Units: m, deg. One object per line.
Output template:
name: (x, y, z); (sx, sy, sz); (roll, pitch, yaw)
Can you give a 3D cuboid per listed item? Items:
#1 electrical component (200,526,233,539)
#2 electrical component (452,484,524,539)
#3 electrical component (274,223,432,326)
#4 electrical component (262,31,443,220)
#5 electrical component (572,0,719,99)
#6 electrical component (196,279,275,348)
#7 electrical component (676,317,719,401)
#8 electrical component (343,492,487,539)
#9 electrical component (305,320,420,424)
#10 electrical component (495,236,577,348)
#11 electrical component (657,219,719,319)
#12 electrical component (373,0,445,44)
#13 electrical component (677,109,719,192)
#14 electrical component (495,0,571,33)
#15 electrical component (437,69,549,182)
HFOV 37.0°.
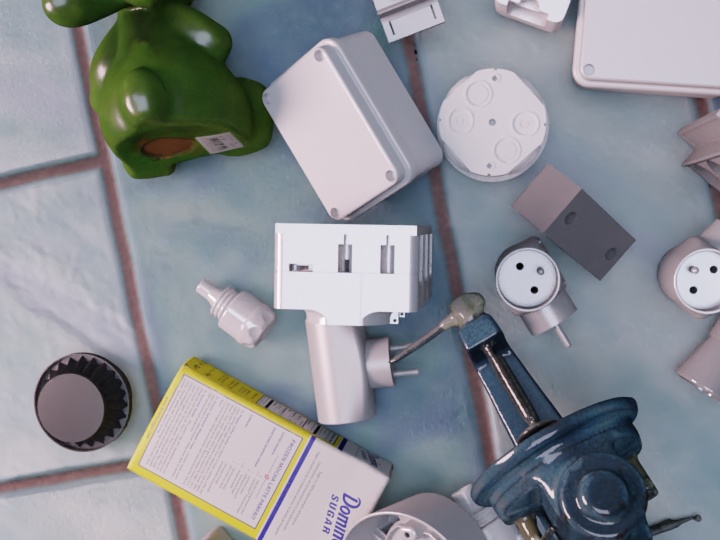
electrical component: (-0.104, 0.253, 0.806); (0.062, 0.061, 0.096); (-42, 88, 8)
electrical component: (0.090, 0.188, 0.786); (0.048, 0.048, 0.062); (-31, 82, 8)
electrical component: (0.000, 0.000, 0.731); (0.089, 0.150, 0.061); (1, 92, 7)
electrical component: (-0.006, -0.101, 0.756); (0.078, 0.057, 0.113); (-31, 90, 41)
electrical component: (0.205, -0.161, 0.741); (0.113, 0.057, 0.078); (5, 94, 7)
electrical component: (-0.095, 0.029, 0.804); (0.061, 0.035, 0.035); (36, 97, 6)
electrical component: (0.259, 0.057, 0.757); (0.044, 0.044, 0.065); (33, 92, 4)
electrical component: (0.042, 0.209, 0.760); (0.099, 0.064, 0.099); (16, 114, 39)
electrical component: (0.004, 0.069, 0.788); (0.079, 0.044, 0.077); (-7, 93, 7)
electrical component: (0.126, 0.019, 0.753); (0.043, 0.077, 0.079); (-32, 90, 8)
electrical component: (0.244, -0.008, 0.736); (0.043, 0.077, 0.079); (43, 97, 3)
electrical component: (0.028, -0.203, 0.757); (0.042, 0.064, 0.081); (-19, 91, 8)
electrical component: (0.261, -0.083, 0.707); (0.079, 0.121, 0.063); (40, 95, 3)
electrical component: (0.131, -0.217, 0.747); (0.050, 0.056, 0.089); (21, 96, 5)
electrical component: (0.094, -0.103, 0.762); (0.080, 0.051, 0.080); (0, 94, 7)
